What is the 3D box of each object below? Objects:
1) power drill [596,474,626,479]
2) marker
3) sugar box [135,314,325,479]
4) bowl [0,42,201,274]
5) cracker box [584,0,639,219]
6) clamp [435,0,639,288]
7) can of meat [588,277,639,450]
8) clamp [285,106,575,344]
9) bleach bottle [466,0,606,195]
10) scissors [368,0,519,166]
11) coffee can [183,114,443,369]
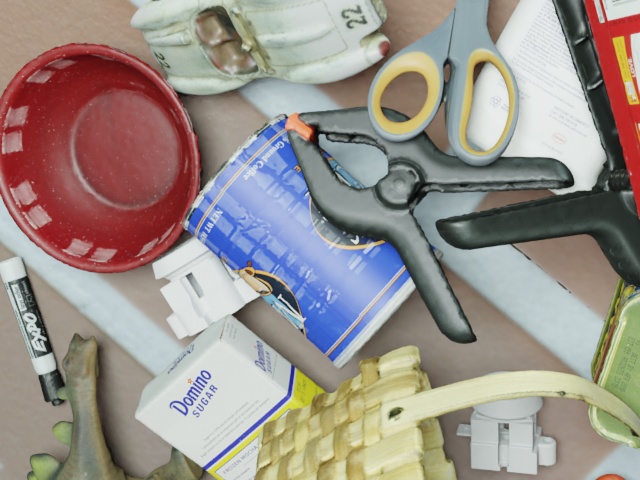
[{"bbox_3d":[0.175,0.277,0.712,0.184,0.057,0.187,-35,95,-2],"label":"power drill"},{"bbox_3d":[-0.223,0.073,0.834,0.020,0.020,0.121,-14,99,20],"label":"marker"},{"bbox_3d":[-0.032,0.139,0.751,0.176,0.048,0.093,43,112,-14],"label":"sugar box"},{"bbox_3d":[-0.150,-0.060,0.759,0.162,0.055,0.162,4,104,16],"label":"bowl"},{"bbox_3d":[0.252,-0.117,0.559,0.213,0.072,0.164,-20,99,-14],"label":"cracker box"},{"bbox_3d":[0.174,-0.042,0.600,0.209,0.036,0.164,22,85,-25],"label":"clamp"},{"bbox_3d":[0.204,0.070,0.664,0.057,0.083,0.102,17,108,13],"label":"can of meat"},{"bbox_3d":[0.049,-0.018,0.631,0.172,0.039,0.120,22,79,17],"label":"clamp"},{"bbox_3d":[0.183,-0.151,0.629,0.102,0.068,0.251,32,108,7],"label":"bleach bottle"},{"bbox_3d":[0.073,-0.137,0.636,0.096,0.016,0.202,-6,71,8],"label":"scissors"},{"bbox_3d":[-0.005,0.001,0.703,0.140,0.102,0.103,42,111,4],"label":"coffee can"}]
